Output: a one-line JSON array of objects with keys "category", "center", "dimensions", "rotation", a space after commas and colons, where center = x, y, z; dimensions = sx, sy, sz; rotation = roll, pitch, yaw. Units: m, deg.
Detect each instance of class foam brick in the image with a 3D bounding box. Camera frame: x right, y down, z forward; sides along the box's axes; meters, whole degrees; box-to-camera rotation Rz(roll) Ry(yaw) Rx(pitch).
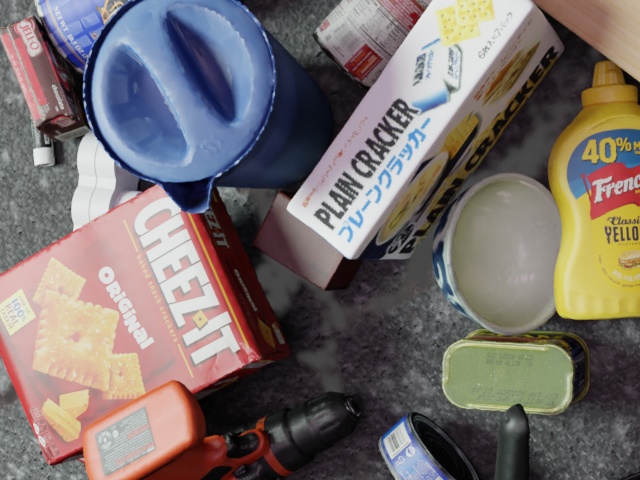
[{"category": "foam brick", "center": [-0.006, 0.001, 0.884], "dimensions": [0.078, 0.051, 0.053], "rotation": [33, 101, 17]}]

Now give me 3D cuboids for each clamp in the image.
[{"category": "clamp", "center": [0.164, 0.220, 0.808], "dimensions": [0.164, 0.036, 0.210], "rotation": [17, 118, -19]}]

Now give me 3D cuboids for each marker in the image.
[{"category": "marker", "center": [-0.263, -0.129, 0.995], "dimensions": [0.020, 0.020, 0.121], "rotation": [-9, 86, 20]}]

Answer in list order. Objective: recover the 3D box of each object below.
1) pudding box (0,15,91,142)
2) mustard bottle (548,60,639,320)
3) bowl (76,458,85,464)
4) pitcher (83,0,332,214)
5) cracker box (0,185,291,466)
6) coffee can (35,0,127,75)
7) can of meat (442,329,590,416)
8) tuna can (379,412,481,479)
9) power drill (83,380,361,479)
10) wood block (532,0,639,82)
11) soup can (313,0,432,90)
[{"category": "pudding box", "center": [-0.237, -0.137, 0.930], "dimensions": [0.039, 0.113, 0.090], "rotation": [-21, 89, -5]}, {"category": "mustard bottle", "center": [0.220, -0.038, 0.796], "dimensions": [0.096, 0.058, 0.191], "rotation": [-3, 87, 0]}, {"category": "bowl", "center": [-0.171, 0.118, 0.941], "dimensions": [0.162, 0.055, 0.162], "rotation": [0, 90, 20]}, {"category": "pitcher", "center": [-0.067, -0.110, 0.801], "dimensions": [0.145, 0.242, 0.149], "rotation": [40, 97, 10]}, {"category": "cracker box", "center": [-0.156, 0.066, 0.868], "dimensions": [0.214, 0.072, 0.164], "rotation": [-28, 81, 17]}, {"category": "coffee can", "center": [-0.156, -0.213, 0.912], "dimensions": [0.140, 0.102, 0.103], "rotation": [-22, 83, 19]}, {"category": "can of meat", "center": [0.149, 0.100, 0.811], "dimensions": [0.102, 0.083, 0.057], "rotation": [1, 90, 20]}, {"category": "tuna can", "center": [0.087, 0.176, 0.832], "dimensions": [0.034, 0.086, 0.086], "rotation": [-45, 76, 12]}, {"category": "power drill", "center": [-0.078, 0.161, 0.841], "dimensions": [0.185, 0.187, 0.057], "rotation": [-32, 60, 17]}, {"category": "wood block", "center": [0.192, -0.209, 0.758], "dimensions": [0.206, 0.090, 0.091], "rotation": [37, 124, 2]}, {"category": "soup can", "center": [0.052, -0.179, 0.855], "dimensions": [0.102, 0.068, 0.068], "rotation": [-44, 76, 15]}]
